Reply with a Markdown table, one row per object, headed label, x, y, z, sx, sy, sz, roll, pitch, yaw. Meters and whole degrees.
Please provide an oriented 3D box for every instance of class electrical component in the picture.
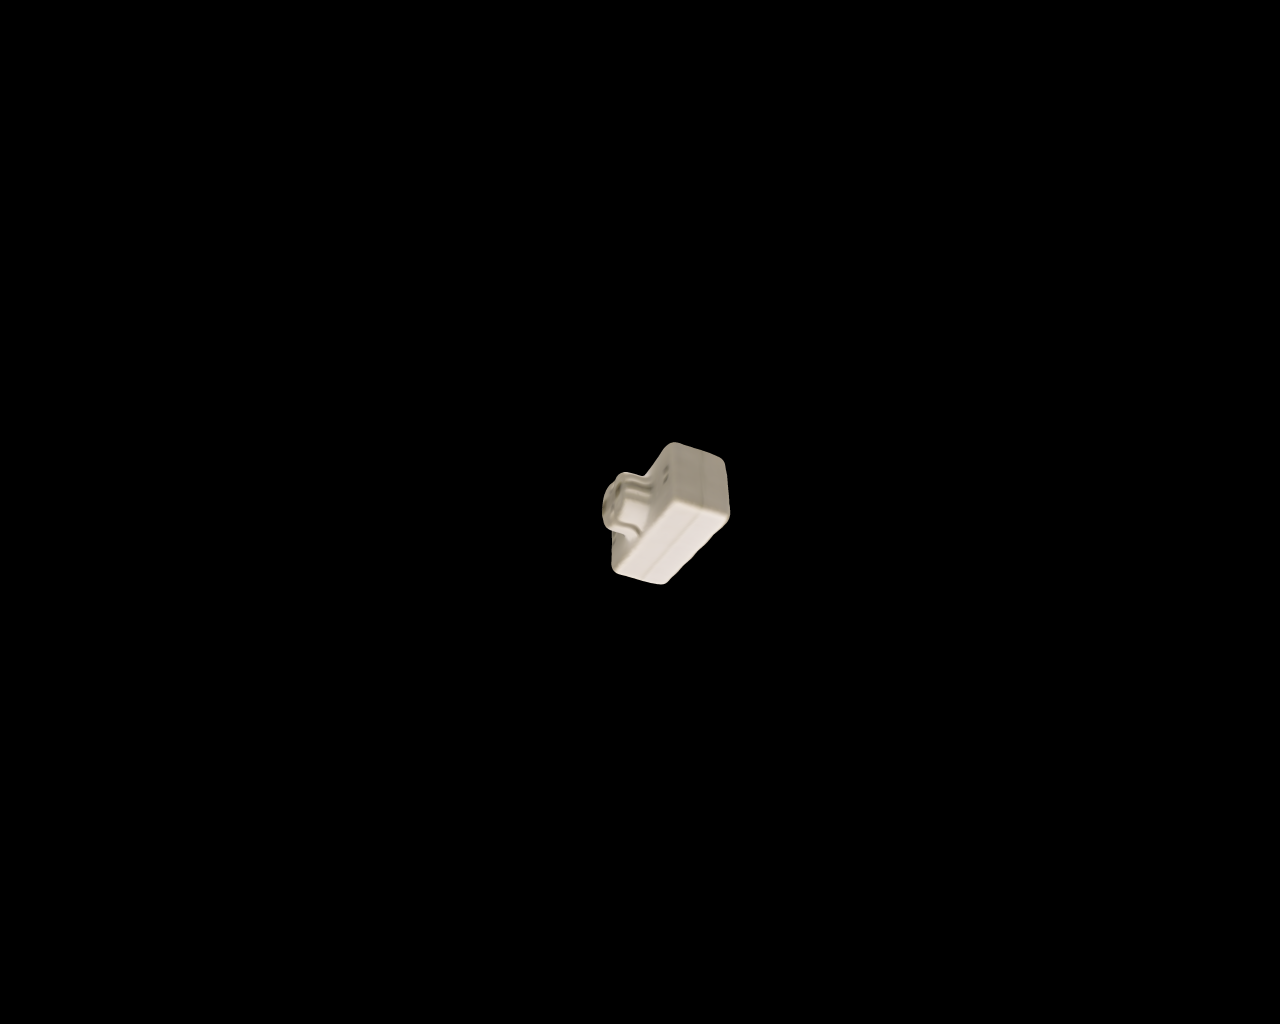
| label | x | y | z | sx | sy | sz | roll | pitch | yaw |
| --- | --- | --- | --- | --- | --- | --- | --- | --- | --- |
| electrical component | 0.001 | -0.003 | 0.650 | 0.076 | 0.047 | 0.083 | 17 | -41 | -21 |
